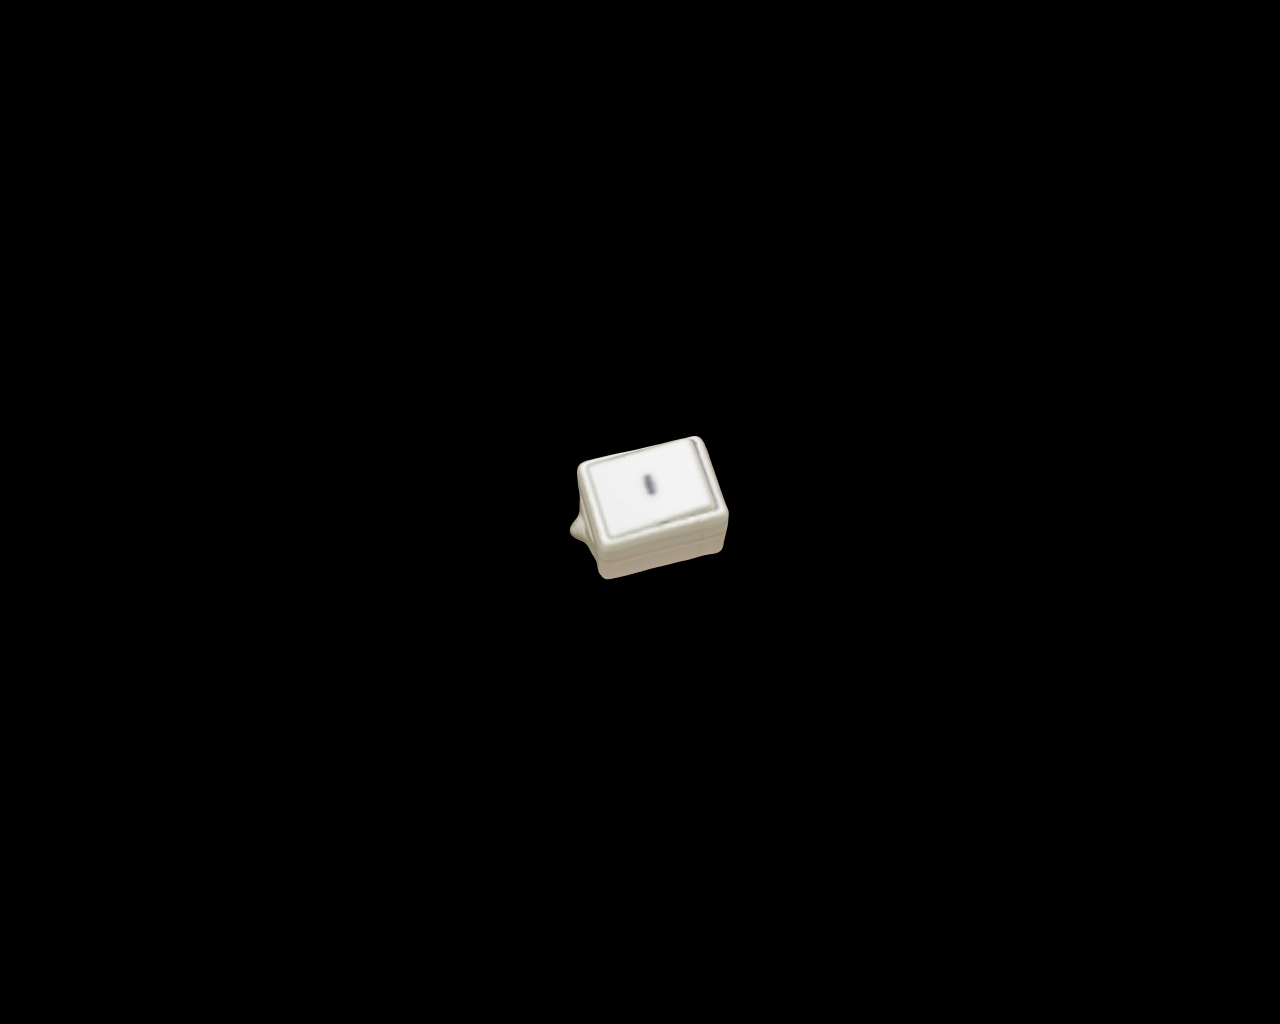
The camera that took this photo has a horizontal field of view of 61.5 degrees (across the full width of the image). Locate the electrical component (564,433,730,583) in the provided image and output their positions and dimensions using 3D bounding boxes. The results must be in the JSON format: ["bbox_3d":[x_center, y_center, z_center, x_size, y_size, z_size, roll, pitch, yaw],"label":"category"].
[{"bbox_3d":[0.001,-0.003,0.650,0.096,0.062,0.061,-14,-26,-7],"label":"electrical component"}]
